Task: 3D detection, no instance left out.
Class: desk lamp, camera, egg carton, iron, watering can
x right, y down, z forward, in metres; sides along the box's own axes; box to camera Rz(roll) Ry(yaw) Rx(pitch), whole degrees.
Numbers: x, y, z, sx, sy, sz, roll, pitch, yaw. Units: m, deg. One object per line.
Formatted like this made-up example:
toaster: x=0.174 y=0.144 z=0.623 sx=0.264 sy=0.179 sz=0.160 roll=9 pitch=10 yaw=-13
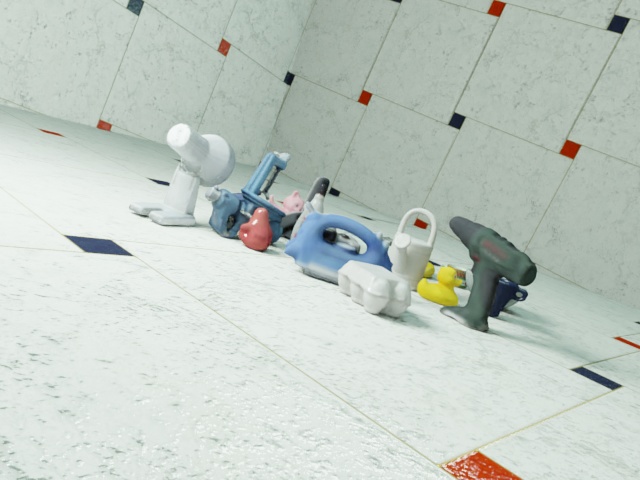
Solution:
desk lamp: x=-0.295 y=-0.145 z=1.276 sx=0.117 sy=0.213 sz=0.204 roll=21 pitch=9 yaw=20
camera: x=0.012 y=0.005 z=1.349 sx=0.143 sy=0.101 sz=0.136 roll=16 pitch=9 yaw=-16
egg carton: x=0.104 y=0.091 z=1.091 sx=0.107 sy=0.069 sz=0.149 roll=13 pitch=10 yaw=-32
iron: x=0.060 y=0.020 z=1.214 sx=0.258 sy=0.141 sz=0.118 roll=17 pitch=8 yaw=-5
watering can: x=0.224 y=0.018 z=1.390 sx=0.101 sy=0.194 sz=0.173 roll=19 pitch=8 yaw=4

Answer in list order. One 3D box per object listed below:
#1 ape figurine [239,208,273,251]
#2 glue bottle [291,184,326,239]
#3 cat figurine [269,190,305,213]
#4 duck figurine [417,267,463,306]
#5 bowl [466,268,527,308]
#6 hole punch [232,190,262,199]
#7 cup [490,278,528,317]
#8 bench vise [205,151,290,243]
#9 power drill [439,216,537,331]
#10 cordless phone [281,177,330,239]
ape figurine: x=-0.136 y=-0.027 z=1.267 sx=0.078 sy=0.092 sz=0.076 roll=16 pitch=9 yaw=-15
glue bottle: x=-0.018 y=-0.059 z=1.447 sx=0.078 sy=0.173 sz=0.037 roll=22 pitch=9 yaw=25
cat figurine: x=-0.101 y=-0.096 z=1.703 sx=0.128 sy=0.118 sz=0.067 roll=13 pitch=10 yaw=-29
duck figurine: x=0.286 y=0.103 z=1.345 sx=0.105 sy=0.086 sz=0.077 roll=17 pitch=9 yaw=-10
bowl: x=0.460 y=0.138 z=1.530 sx=0.167 sy=0.075 sz=0.167 roll=18 pitch=8 yaw=-2
hole punch: x=-0.224 y=-0.111 z=1.630 sx=0.101 sy=0.091 sz=0.108 roll=18 pitch=8 yaw=-2
cup: x=0.431 y=0.141 z=1.377 sx=0.117 sy=0.095 sz=0.092 roll=23 pitch=10 yaw=31
bench vise: x=-0.148 y=-0.105 z=1.308 sx=0.121 sy=0.220 sz=0.208 roll=24 pitch=10 yaw=33
power drill: x=0.335 y=0.074 z=1.214 sx=0.076 sy=0.208 sz=0.228 roll=10 pitch=11 yaw=-42
cordless phone: x=-0.043 y=-0.090 z=1.552 sx=0.093 sy=0.185 sz=0.148 roll=23 pitch=10 yaw=29
